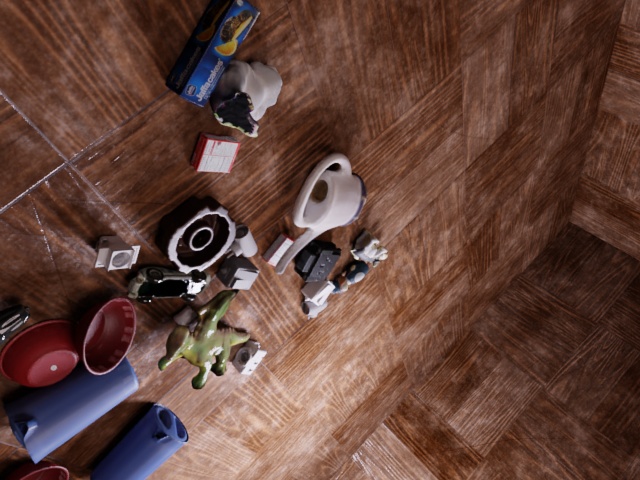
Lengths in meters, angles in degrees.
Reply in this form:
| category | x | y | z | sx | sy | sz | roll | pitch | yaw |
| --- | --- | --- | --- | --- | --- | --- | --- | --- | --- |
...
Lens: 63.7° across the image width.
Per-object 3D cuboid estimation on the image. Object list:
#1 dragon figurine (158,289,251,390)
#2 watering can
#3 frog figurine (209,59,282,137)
| category | x | y | z | sx | sy | sz | roll | pitch | yaw |
| --- | --- | --- | --- | --- | --- | --- | --- | --- | --- |
| dragon figurine | -0.258 | 0.227 | 1.296 | 0.239 | 0.123 | 0.414 | -61 | 164 | 22 |
| watering can | 0.004 | -0.068 | 1.353 | 0.225 | 0.105 | 0.343 | -1 | 121 | -50 |
| frog figurine | -0.142 | -0.294 | 0.999 | 0.134 | 0.122 | 0.163 | 59 | 37 | -46 |
